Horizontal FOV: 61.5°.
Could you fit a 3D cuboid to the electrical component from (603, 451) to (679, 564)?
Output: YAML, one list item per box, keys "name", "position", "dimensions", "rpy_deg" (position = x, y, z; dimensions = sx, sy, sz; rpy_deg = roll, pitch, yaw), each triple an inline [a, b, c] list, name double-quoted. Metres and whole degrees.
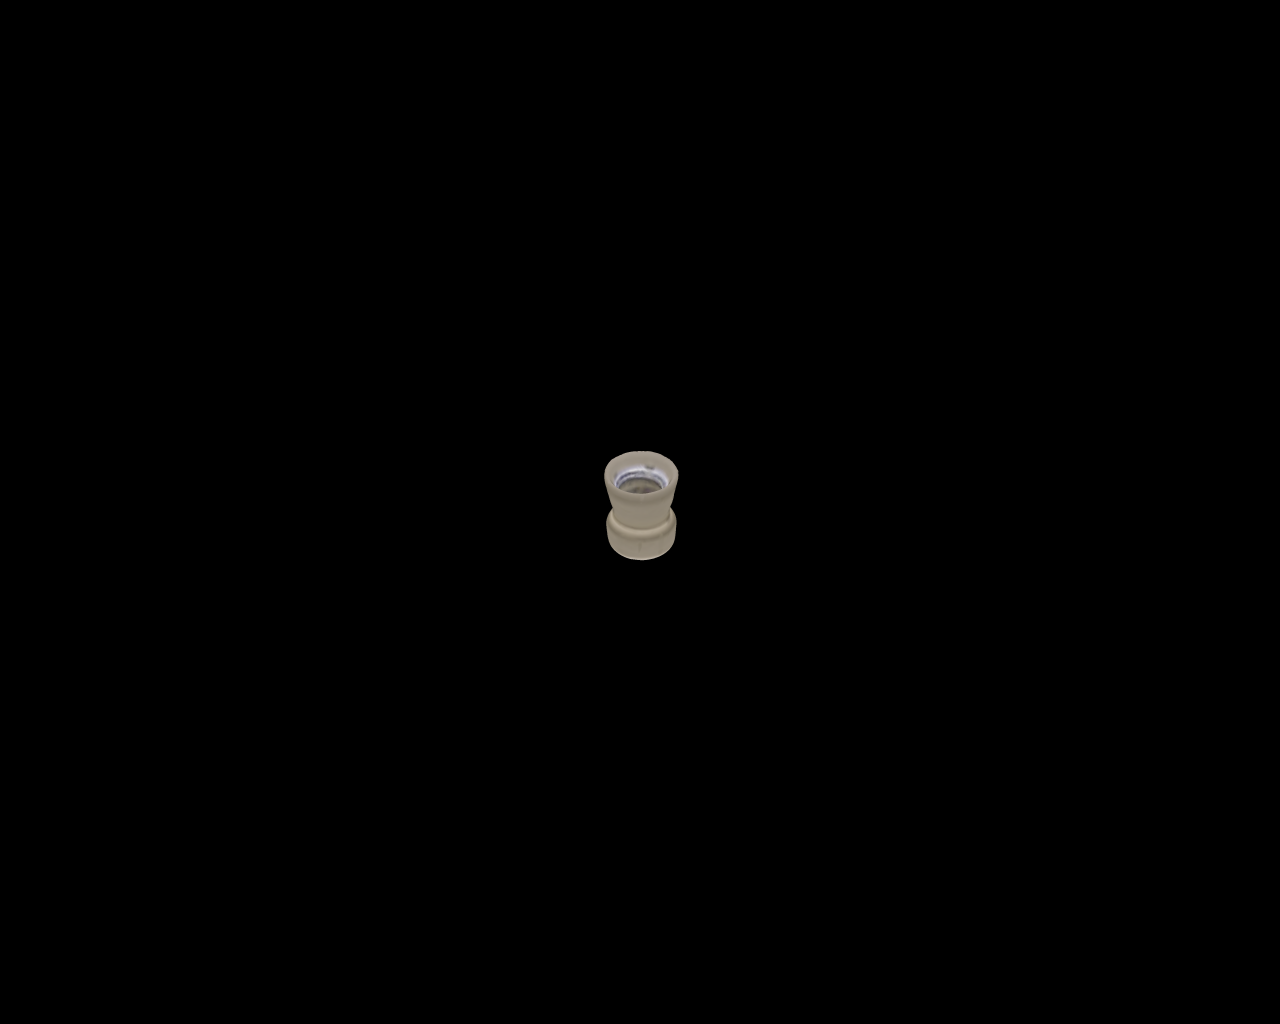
- name: "electrical component"
  position: [0.001, -0.003, 0.650]
  dimensions: [0.045, 0.055, 0.045]
  rpy_deg: [0, 39, 0]
